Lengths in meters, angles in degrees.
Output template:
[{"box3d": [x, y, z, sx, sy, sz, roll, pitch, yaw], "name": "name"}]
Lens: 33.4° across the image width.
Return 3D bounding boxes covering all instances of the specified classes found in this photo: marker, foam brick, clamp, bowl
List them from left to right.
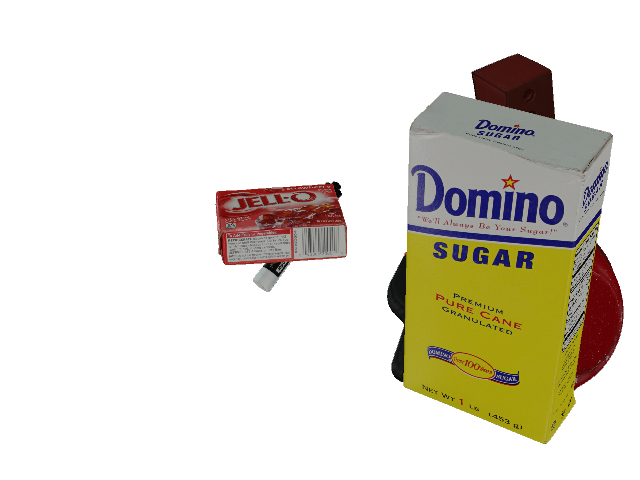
[{"box3d": [-0.019, -0.005, 0.979, 0.020, 0.121, 0.020, 34, -14, 10], "name": "marker"}, {"box3d": [0.128, 0.080, 1.149, 0.120, 0.171, 0.039, 3, -44, -8], "name": "clamp"}, {"box3d": [0.175, -0.119, 0.963, 0.053, 0.078, 0.051, -26, 36, -16], "name": "foam brick"}, {"box3d": [0.196, 0.064, 0.893, 0.162, 0.162, 0.055, 0, 6, -20], "name": "bowl"}]

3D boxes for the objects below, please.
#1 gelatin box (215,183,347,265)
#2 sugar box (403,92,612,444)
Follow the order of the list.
[{"box3d": [-0.029, -0.013, 0.761, 0.089, 0.030, 0.073, -3, 25, -5], "name": "gelatin box"}, {"box3d": [0.092, 0.017, 0.559, 0.093, 0.176, 0.048, 18, 42, 27], "name": "sugar box"}]
